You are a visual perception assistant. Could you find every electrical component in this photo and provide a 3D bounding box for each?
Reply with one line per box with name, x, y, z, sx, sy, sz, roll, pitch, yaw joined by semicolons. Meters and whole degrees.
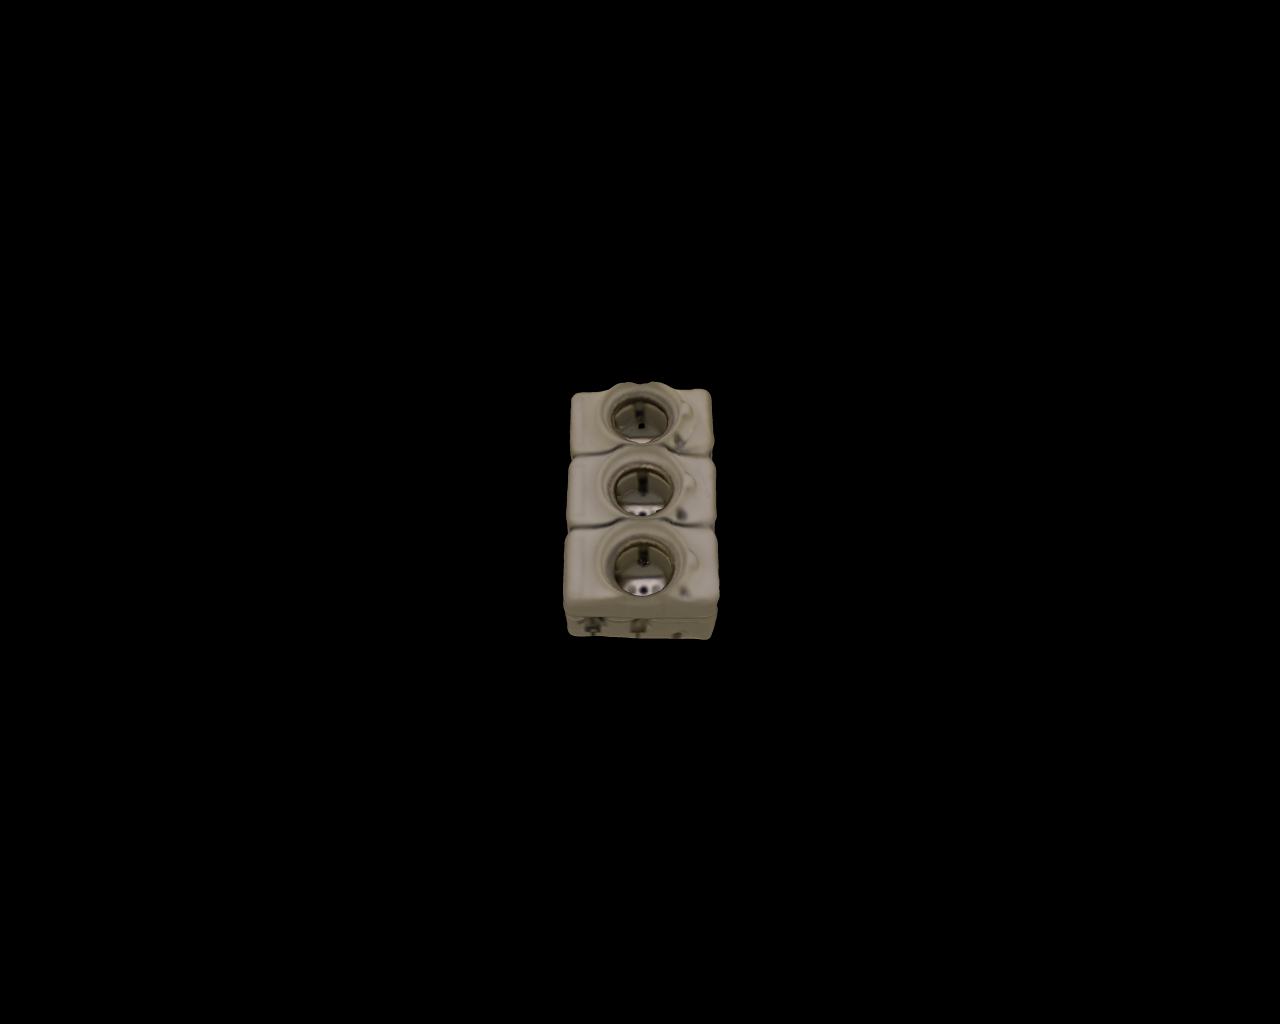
electrical component;0.001;-0.003;0.650;0.089;0.150;0.061;0;-32;0
